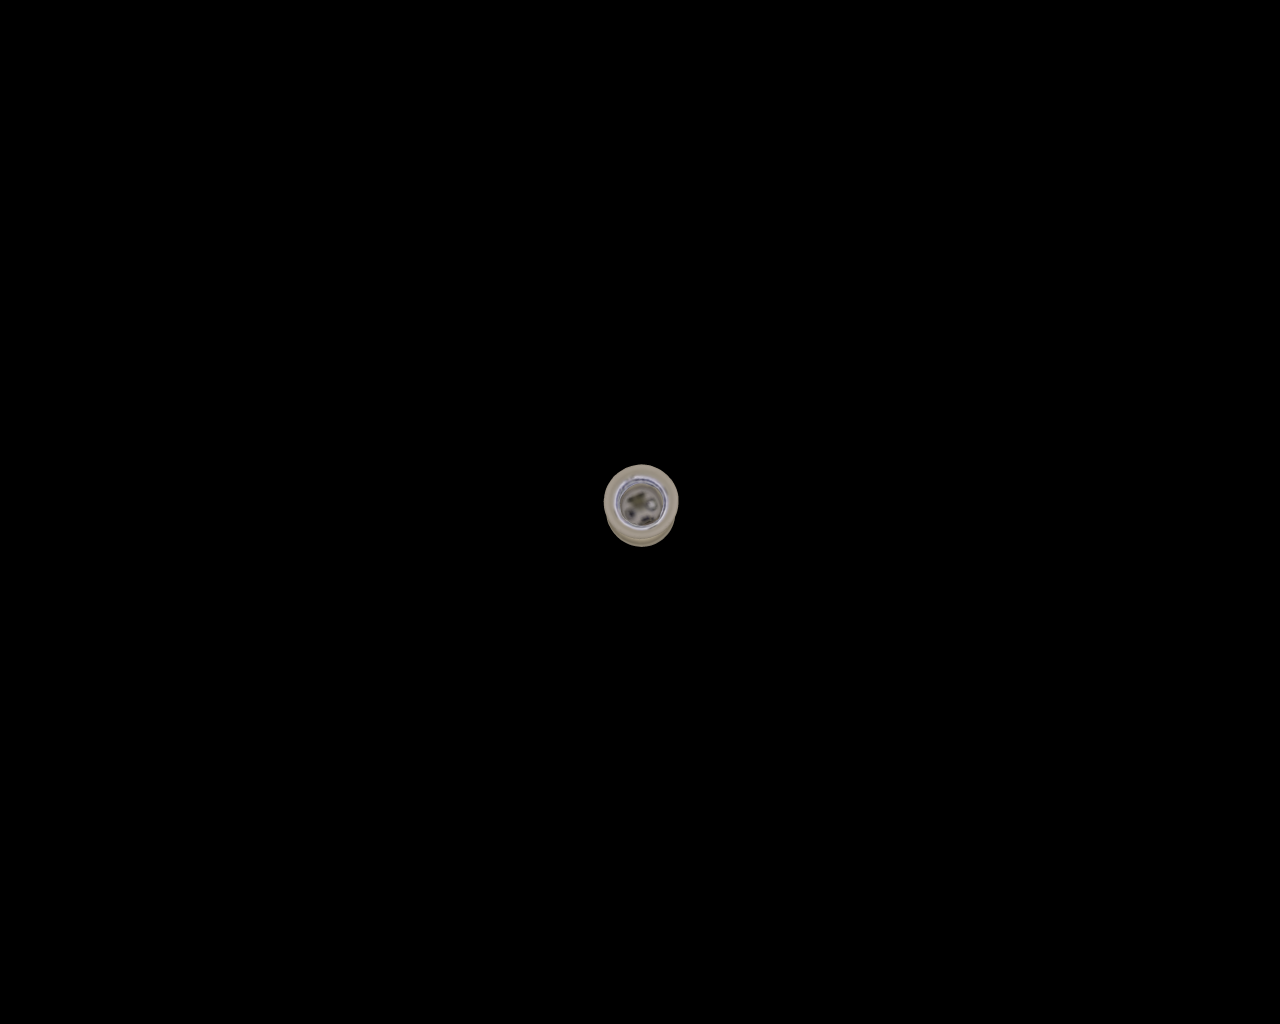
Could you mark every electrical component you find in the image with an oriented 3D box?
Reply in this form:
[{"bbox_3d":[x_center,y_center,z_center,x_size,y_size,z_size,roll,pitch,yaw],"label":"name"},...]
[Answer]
[{"bbox_3d":[0.001,-0.003,0.650,0.045,0.045,0.055,0,-9,0],"label":"electrical component"}]
